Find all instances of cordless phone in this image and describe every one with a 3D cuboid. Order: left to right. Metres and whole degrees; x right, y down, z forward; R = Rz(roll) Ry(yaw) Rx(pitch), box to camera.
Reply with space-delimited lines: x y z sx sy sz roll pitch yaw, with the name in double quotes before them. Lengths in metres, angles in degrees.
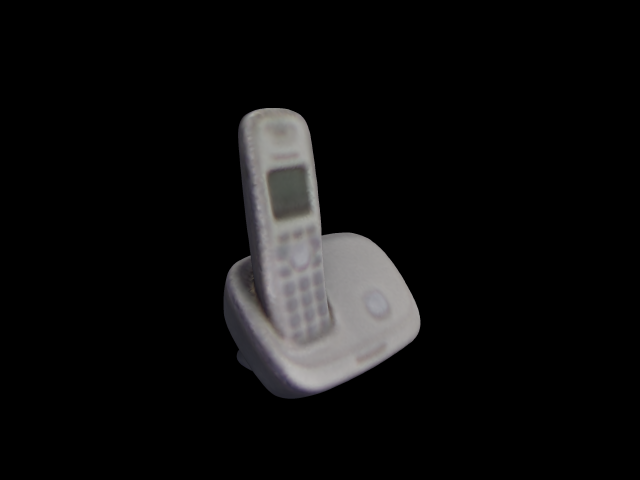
"cordless phone" 0.004 0.001 0.400 0.093 0.185 0.148 14 22 40
